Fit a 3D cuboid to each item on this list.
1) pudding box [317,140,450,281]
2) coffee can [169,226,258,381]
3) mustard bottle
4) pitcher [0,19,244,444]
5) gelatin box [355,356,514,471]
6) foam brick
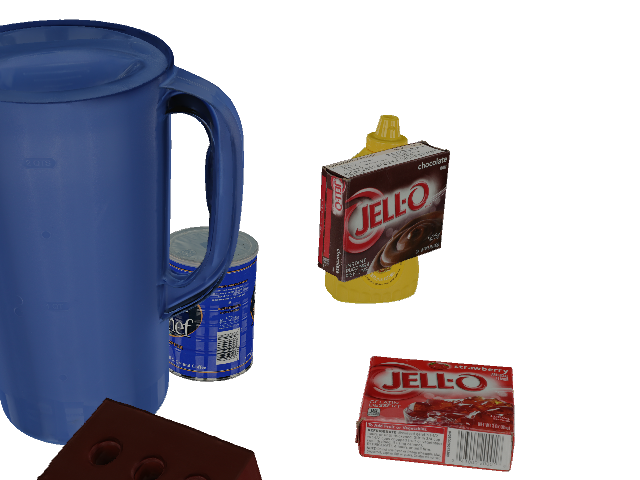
[{"bbox_3d":[0.051,-0.026,0.866,0.113,0.090,0.039,-19,34,-36],"label":"pudding box"},{"bbox_3d":[-0.121,0.068,1.163,0.103,0.140,0.103,3,22,-1],"label":"coffee can"},{"bbox_3d":[0.060,-0.033,1.082,0.096,0.192,0.058,-2,22,-18],"label":"mustard bottle"},{"bbox_3d":[-0.139,0.000,0.638,0.144,0.243,0.149,-20,36,-32],"label":"pitcher"},{"bbox_3d":[0.069,0.100,0.631,0.089,0.030,0.073,5,24,8],"label":"gelatin box"},{"bbox_3d":[-0.069,0.112,0.448,0.078,0.051,0.053,15,42,22],"label":"foam brick"}]
